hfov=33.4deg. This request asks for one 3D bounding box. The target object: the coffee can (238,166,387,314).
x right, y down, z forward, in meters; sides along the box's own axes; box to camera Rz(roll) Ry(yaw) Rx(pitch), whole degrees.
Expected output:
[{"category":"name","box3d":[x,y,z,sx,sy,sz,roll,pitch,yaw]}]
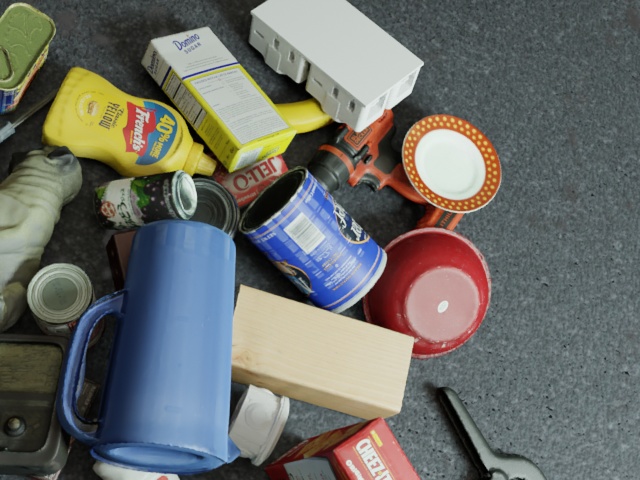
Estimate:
[{"category":"coffee can","box3d":[-0.008,0.001,1.201,0.140,0.103,0.102,46,65,-19]}]

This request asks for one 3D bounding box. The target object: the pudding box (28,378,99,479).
[{"category":"pudding box","box3d":[-0.294,0.185,1.106,0.090,0.039,0.113,25,68,-9]}]

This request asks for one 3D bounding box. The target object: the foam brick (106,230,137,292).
[{"category":"foam brick","box3d":[-0.200,0.031,1.174,0.051,0.053,0.078,-11,78,-21]}]

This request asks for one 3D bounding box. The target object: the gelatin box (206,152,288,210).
[{"category":"gelatin box","box3d":[-0.085,-0.080,1.256,0.089,0.030,0.073,-25,85,-23]}]

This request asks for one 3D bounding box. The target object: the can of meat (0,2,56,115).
[{"category":"can of meat","box3d":[-0.339,-0.196,1.173,0.057,0.084,0.102,30,68,-9]}]

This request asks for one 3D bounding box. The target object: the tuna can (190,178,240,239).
[{"category":"tuna can","box3d":[-0.134,-0.027,1.206,0.086,0.034,0.086,0,86,2]}]

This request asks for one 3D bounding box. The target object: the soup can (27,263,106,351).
[{"category":"soup can","box3d":[-0.262,0.072,1.106,0.068,0.102,0.068,1,67,-3]}]

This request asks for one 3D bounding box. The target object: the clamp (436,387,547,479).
[{"category":"clamp","box3d":[0.191,0.291,1.243,0.210,0.036,0.164,34,68,-8]}]

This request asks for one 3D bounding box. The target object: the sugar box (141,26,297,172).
[{"category":"sugar box","box3d":[-0.118,-0.165,1.229,0.093,0.048,0.176,-24,67,-43]}]

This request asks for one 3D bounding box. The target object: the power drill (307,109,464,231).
[{"category":"power drill","box3d":[0.076,-0.059,1.289,0.187,0.057,0.184,41,66,-4]}]

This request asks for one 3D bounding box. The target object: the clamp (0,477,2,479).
[{"category":"clamp","box3d":[-0.285,0.328,1.071,0.120,0.039,0.171,9,76,-11]}]

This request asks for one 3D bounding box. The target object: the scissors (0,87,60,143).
[{"category":"scissors","box3d":[-0.364,-0.112,1.170,0.016,0.096,0.201,64,31,-26]}]

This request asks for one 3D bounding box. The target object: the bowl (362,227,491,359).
[{"category":"bowl","box3d":[0.133,0.069,1.241,0.162,0.055,0.162,-3,102,-13]}]

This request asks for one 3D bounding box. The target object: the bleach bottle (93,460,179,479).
[{"category":"bleach bottle","box3d":[-0.174,0.304,1.095,0.102,0.068,0.251,-23,85,-24]}]

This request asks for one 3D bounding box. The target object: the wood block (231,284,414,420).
[{"category":"wood block","box3d":[-0.012,0.129,1.190,0.206,0.090,0.091,17,70,-13]}]

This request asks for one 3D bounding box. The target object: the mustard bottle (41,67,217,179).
[{"category":"mustard bottle","box3d":[-0.208,-0.117,1.203,0.191,0.058,0.096,23,64,-8]}]

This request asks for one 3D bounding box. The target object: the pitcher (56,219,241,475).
[{"category":"pitcher","box3d":[-0.157,0.104,1.063,0.145,0.149,0.243,-5,65,17]}]

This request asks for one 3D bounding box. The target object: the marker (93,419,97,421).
[{"category":"marker","box3d":[-0.186,0.214,1.146,0.121,0.020,0.020,16,71,-14]}]

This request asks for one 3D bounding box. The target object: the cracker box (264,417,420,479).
[{"category":"cracker box","box3d":[0.041,0.278,1.099,0.072,0.214,0.164,-30,87,-26]}]

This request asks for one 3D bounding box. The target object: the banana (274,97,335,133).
[{"category":"banana","box3d":[-0.008,-0.169,1.303,0.197,0.037,0.069,-16,81,-22]}]
